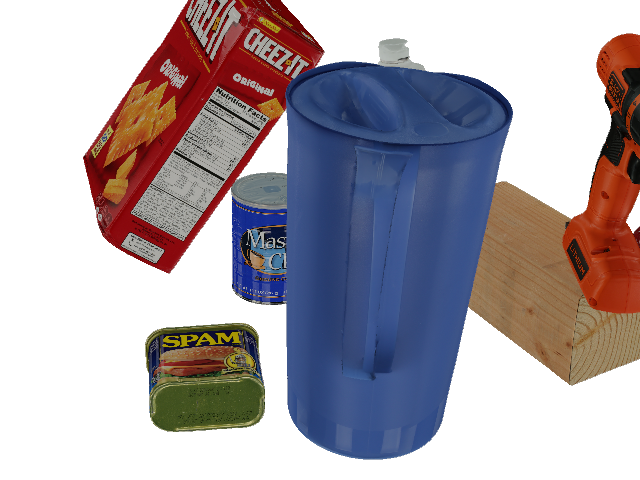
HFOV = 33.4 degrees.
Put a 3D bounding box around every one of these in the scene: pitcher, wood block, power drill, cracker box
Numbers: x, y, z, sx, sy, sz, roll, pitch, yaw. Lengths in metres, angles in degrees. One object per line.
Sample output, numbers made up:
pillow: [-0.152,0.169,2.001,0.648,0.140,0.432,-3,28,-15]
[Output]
pitcher: [0.036,0.021,0.671,0.149,0.243,0.145,-17,35,-33]
wood block: [0.195,0.031,0.967,0.090,0.090,0.206,-15,31,-25]
power drill: [0.238,-0.039,0.801,0.057,0.188,0.184,3,35,-4]
cracker box: [-0.104,-0.105,0.856,0.072,0.214,0.164,28,16,-28]

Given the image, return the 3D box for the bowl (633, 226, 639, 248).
bowl: [0.404,0.025,1.103,0.162,0.055,0.162,-4,22,1]

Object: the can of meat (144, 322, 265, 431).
can of meat: [-0.100,0.118,0.921,0.102,0.057,0.084,-3,27,-8]

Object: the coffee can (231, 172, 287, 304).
coffee can: [-0.063,-0.003,1.363,0.103,0.140,0.103,1,26,-1]

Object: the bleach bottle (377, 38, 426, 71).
bleach bottle: [0.075,-0.087,1.141,0.102,0.251,0.068,-10,23,-13]
